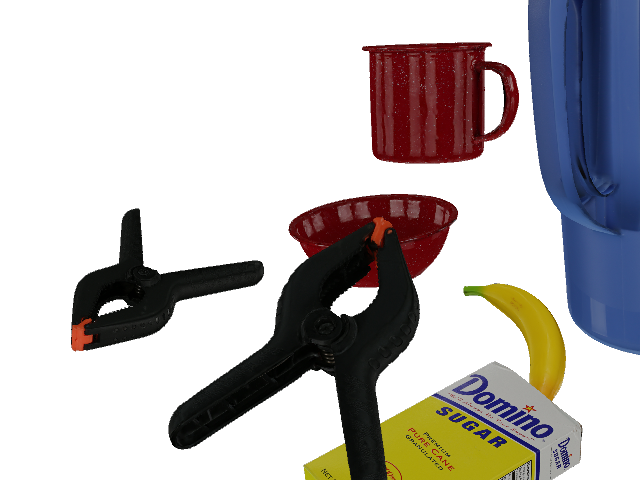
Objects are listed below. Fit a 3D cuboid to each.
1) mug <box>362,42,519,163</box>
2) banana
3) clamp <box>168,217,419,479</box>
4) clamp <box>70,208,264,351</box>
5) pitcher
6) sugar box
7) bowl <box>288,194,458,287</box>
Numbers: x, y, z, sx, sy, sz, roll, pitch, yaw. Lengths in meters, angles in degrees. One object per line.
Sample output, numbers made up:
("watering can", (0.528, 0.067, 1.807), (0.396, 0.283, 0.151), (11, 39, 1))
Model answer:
("mug", (0.087, -0.099, 0.763), (0.117, 0.081, 0.093), (5, 13, 33))
("banana", (0.220, 0.101, 1.135), (0.069, 0.037, 0.198), (-27, 36, 0))
("clamp", (0.012, 0.064, 0.570), (0.120, 0.171, 0.039), (26, -26, 21))
("clamp", (-0.177, 0.038, 1.028), (0.165, 0.036, 0.209), (26, 36, 24))
("pitcher", (0.176, -0.062, 0.557), (0.149, 0.243, 0.145), (-5, 22, 4))
("sugar box", (0.087, 0.155, 0.746), (0.176, 0.048, 0.093), (-27, 40, -23))
("bowl", (0.053, 0.004, 1.018), (0.162, 0.055, 0.162), (-7, 17, 2))
